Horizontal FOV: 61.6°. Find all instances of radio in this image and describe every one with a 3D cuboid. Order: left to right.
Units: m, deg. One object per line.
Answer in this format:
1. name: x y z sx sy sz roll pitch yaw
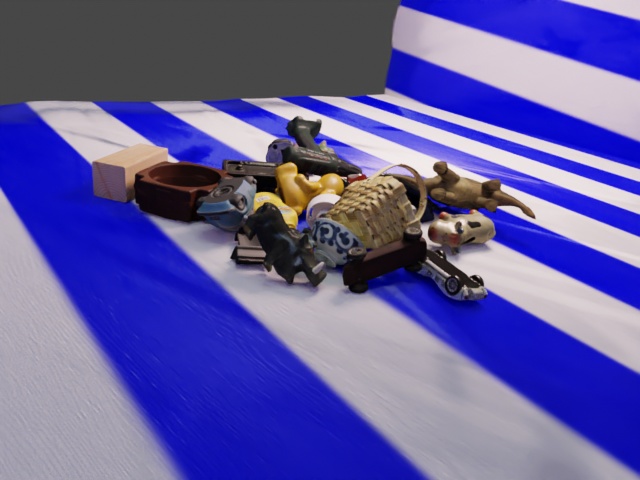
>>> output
1. radio: -0.155 -0.166 1.471 0.230 0.073 0.131 3 25 -17

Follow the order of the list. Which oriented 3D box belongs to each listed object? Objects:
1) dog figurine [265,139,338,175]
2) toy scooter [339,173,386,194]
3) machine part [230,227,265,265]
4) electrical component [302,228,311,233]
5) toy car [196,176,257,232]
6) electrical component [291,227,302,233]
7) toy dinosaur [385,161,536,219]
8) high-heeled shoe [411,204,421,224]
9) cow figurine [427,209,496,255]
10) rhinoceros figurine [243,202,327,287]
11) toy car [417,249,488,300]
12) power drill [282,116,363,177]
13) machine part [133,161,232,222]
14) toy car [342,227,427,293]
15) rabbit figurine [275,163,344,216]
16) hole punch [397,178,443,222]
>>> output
1. dog figurine: -0.049 -0.267 1.706 0.192 0.108 0.219 14 20 20
2. toy scooter: 0.092 -0.138 1.479 0.184 0.075 0.135 -11 -7 -6
3. machine part: -0.148 0.013 1.120 0.084 0.039 0.139 -3 27 -12
4. electrical component: -0.003 -0.004 1.223 0.094 0.021 0.063 15 24 16
5. toy car: -0.196 -0.072 1.198 0.109 0.102 0.162 -2 33 20
6. electrical component: -0.066 0.015 1.111 0.045 0.078 0.102 21 18 -38
7. toy dinosaur: 0.367 -0.137 1.496 0.472 0.105 0.198 23 0 27
8. high-heeled shoe: 0.147 -0.064 1.324 0.145 0.086 0.249 11 11 -16
9. cow figurine: 0.345 -0.020 1.309 0.195 0.085 0.127 -4 21 -28
10. rhinoceros figurine: -0.066 0.015 1.035 0.112 0.073 0.190 -37 82 -11
11. toy car: 0.257 0.070 1.106 0.073 0.056 0.202 2 25 -32
12. power drill: -0.006 -0.254 1.523 0.232 0.086 0.207 3 52 -26
13. machine part: -0.326 -0.118 1.297 0.201 0.087 0.201 13 26 12
14. toy car: 0.126 0.037 1.061 0.202 0.089 0.053 -19 32 -24
15. rabbit figurine: -0.015 -0.122 1.345 0.173 0.121 0.162 -13 43 -21
16. hole punch: 0.247 -0.093 1.454 0.115 0.092 0.142 30 4 -39
